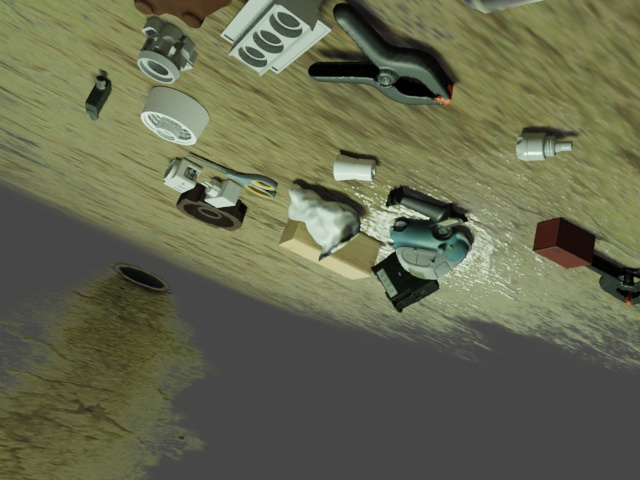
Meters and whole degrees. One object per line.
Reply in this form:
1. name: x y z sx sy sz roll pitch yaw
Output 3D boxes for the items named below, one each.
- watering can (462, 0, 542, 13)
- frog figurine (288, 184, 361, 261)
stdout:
1. watering can: 0.064 -0.250 0.345 0.222 0.104 0.349 29 175 -33
2. frog figurine: 0.003 -0.053 1.053 0.160 0.123 0.136 57 169 2
